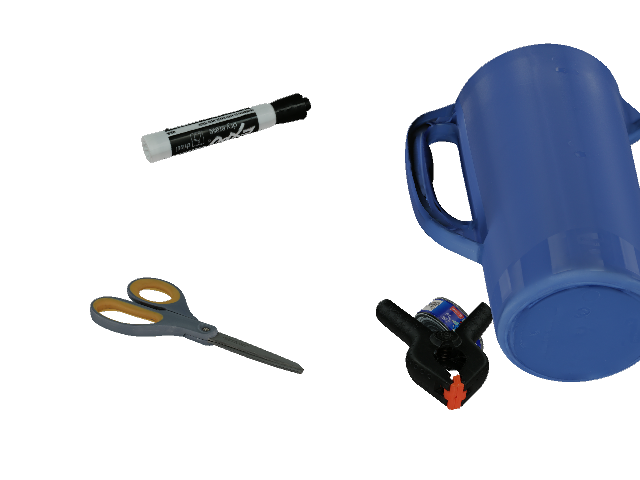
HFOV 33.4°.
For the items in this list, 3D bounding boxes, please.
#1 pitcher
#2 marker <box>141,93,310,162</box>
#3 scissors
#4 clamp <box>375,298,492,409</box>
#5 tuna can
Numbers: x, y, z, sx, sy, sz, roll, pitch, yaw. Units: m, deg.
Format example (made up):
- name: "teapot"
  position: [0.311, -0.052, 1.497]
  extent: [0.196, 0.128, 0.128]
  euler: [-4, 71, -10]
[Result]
- name: "pitcher"
  position: [0.158, -0.022, 0.766]
  extent: [0.149, 0.242, 0.144]
  euler: [-35, -57, 29]
- name: "marker"
  position: [-0.063, -0.078, 0.733]
  extent: [0.121, 0.020, 0.020]
  euler: [-18, 6, -19]
- name: "scissors"
  position: [-0.105, 0.073, 0.961]
  extent: [0.202, 0.016, 0.096]
  euler: [11, 28, 6]
- name: "clamp"
  position: [0.130, 0.104, 1.046]
  extent: [0.120, 0.039, 0.171]
  euler: [-7, 30, -8]
- name: "tuna can"
  position: [0.151, 0.112, 1.269]
  extent: [0.033, 0.086, 0.086]
  euler: [-35, 15, -23]
